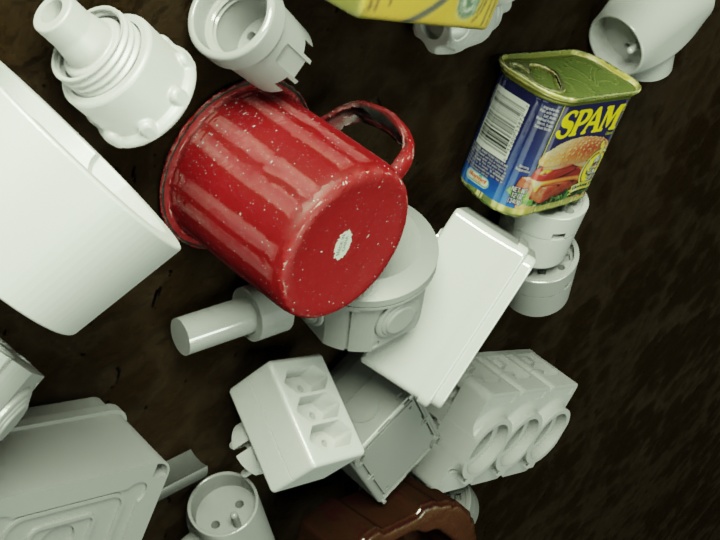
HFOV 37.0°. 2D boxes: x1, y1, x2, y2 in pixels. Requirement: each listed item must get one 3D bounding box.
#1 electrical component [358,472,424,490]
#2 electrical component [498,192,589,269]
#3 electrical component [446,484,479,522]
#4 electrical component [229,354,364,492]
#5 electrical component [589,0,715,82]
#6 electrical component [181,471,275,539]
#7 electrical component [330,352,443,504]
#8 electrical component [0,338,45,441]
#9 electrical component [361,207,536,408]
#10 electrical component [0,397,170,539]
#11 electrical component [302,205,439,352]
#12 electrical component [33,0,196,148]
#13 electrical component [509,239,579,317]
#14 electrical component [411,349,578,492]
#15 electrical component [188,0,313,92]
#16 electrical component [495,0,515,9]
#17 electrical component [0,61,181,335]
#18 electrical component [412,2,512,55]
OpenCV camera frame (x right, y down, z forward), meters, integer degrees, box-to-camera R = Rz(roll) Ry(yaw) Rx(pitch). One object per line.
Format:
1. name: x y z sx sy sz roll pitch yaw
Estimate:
1. electrical component: 0.024 0.183 0.826 0.066 0.048 0.055 -17 126 -44
2. electrical component: 0.122 -0.034 0.730 0.055 0.055 0.047 -27 144 -36
3. electrical component: 0.069 0.193 0.888 0.055 0.055 0.047 -50 152 -5
4. electrical component: -0.049 0.097 0.631 0.077 0.065 0.047 -36 160 33
5. electrical component: 0.192 -0.152 0.714 0.077 0.043 0.079 -37 146 -24
6. electrical component: -0.091 0.174 0.665 0.079 0.043 0.077 -39 146 -22
7. electrical component: 0.007 0.103 0.707 0.061 0.061 0.096 -45 148 -12
8. electrical component: -0.163 0.038 0.402 0.051 0.080 0.080 -52 149 -11
9. electrical component: 0.056 0.019 0.659 0.108 0.056 0.109 -58 175 8
10. electrical component: -0.156 0.109 0.501 0.113 0.057 0.078 -4 124 -51
11. electrical component: 0.000 0.000 0.579 0.080 0.080 0.051 -32 148 -30
12. electrical component: -0.096 -0.079 0.407 0.048 0.048 0.062 -51 142 -3
13. electrical component: 0.127 0.001 0.772 0.055 0.055 0.047 -39 150 -22
14. electrical component: 0.102 0.118 0.847 0.150 0.062 0.089 3 119 -54
15. electrical component: -0.045 -0.100 0.458 0.040 0.040 0.046 -55 155 3
16. electrical component: 0.095 -0.186 0.546 0.138 0.052 0.073 -33 104 -40
17. electrical component: -0.122 -0.024 0.371 0.060 0.108 0.108 -45 148 -2
18. electrical component: 0.057 -0.135 0.563 0.061 0.035 0.035 -27 141 -40
